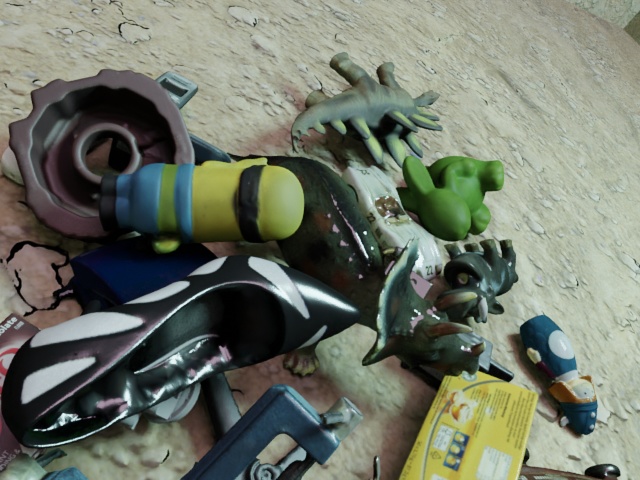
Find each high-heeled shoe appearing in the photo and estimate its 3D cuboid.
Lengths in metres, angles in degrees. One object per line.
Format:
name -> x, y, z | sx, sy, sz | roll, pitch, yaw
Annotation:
high-heeled shoe -> -0.077, 0.078, 0.377 | 0.249, 0.086, 0.145 | -1, 24, -11

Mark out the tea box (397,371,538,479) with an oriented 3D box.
tea box -> 0.144, 0.209, 0.525 | 0.098, 0.068, 0.169 | 19, 35, 24

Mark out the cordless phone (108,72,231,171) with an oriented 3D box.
cordless phone -> -0.170, -0.145, 0.679 | 0.146, 0.088, 0.184 | 26, 37, -9

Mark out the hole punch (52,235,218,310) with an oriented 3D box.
hole punch -> -0.162, 0.037, 0.506 | 0.142, 0.092, 0.116 | -23, 62, -40

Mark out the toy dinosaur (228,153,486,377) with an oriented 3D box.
toy dinosaur -> 0.000, -0.007, 0.571 | 0.131, 0.192, 0.405 | -14, 60, -43

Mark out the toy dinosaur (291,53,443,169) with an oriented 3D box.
toy dinosaur -> 0.080, -0.205, 0.858 | 0.199, 0.105, 0.471 | 44, 40, 23

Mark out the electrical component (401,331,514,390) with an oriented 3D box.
electrical component -> 0.163, 0.145, 0.621 | 0.119, 0.074, 0.048 | 37, 40, -1

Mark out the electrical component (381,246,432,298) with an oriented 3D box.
electrical component -> 0.093, 0.057, 0.656 | 0.078, 0.045, 0.102 | 38, 72, 12

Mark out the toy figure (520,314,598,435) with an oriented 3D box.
toy figure -> 0.316, 0.174, 0.704 | 0.064, 0.057, 0.154 | -21, 58, 1

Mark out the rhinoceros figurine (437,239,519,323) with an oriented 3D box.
rhinoceros figurine -> 0.210, 0.055, 0.724 | 0.190, 0.073, 0.112 | -13, 97, -54

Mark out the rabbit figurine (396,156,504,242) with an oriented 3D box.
rabbit figurine -> 0.187, -0.066, 0.793 | 0.159, 0.121, 0.170 | 27, 33, 8

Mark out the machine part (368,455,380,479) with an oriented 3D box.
machine part -> 0.015, 0.276, 0.396 | 0.079, 0.079, 0.243 | 31, 40, -4

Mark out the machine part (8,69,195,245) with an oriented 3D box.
machine part -> -0.214, -0.083, 0.544 | 0.179, 0.056, 0.179 | 2, 83, -12

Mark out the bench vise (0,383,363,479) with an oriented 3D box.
bench vise -> -0.079, 0.176, 0.340 | 0.224, 0.129, 0.240 | 44, 86, 11

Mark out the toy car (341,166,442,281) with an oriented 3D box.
toy car -> 0.097, -0.025, 0.751 | 0.073, 0.056, 0.202 | -10, 56, -39

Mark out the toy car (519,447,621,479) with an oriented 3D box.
toy car -> 0.270, 0.277, 0.579 | 0.202, 0.053, 0.089 | 19, 46, -18

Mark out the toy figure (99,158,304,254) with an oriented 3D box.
toy figure -> -0.105, -0.030, 0.486 | 0.180, 0.082, 0.089 | 1, 21, -11
